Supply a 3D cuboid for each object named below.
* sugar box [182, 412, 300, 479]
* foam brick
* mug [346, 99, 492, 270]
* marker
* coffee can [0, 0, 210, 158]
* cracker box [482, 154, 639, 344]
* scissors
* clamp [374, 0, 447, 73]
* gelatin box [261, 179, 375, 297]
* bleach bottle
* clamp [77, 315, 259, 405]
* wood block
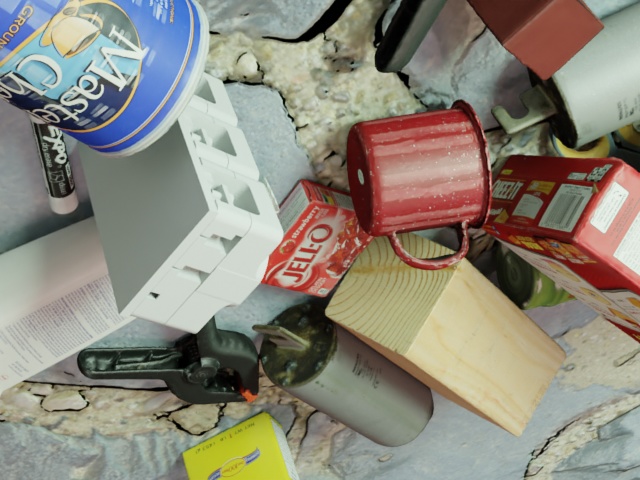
[{"bbox_3d":[-0.056,0.250,0.945,0.093,0.176,0.048,-29,140,6],"label":"sugar box"},{"bbox_3d":[0.131,-0.149,0.673,0.051,0.078,0.052,-43,137,19],"label":"foam brick"},{"bbox_3d":[0.068,-0.036,0.745,0.081,0.117,0.093,-9,171,-9],"label":"mug"},{"bbox_3d":[-0.170,-0.065,0.668,0.020,0.020,0.121,-13,139,-12],"label":"marker"},{"bbox_3d":[-0.142,-0.118,0.558,0.103,0.103,0.140,-41,137,19],"label":"coffee can"},{"bbox_3d":[0.238,0.021,0.784,0.213,0.164,0.072,34,86,-16],"label":"cracker box"},{"bbox_3d":[0.245,-0.048,0.847,0.096,0.016,0.201,-20,124,10],"label":"scissors"},{"bbox_3d":[0.090,-0.199,0.626,0.210,0.036,0.164,-26,132,-1],"label":"clamp"},{"bbox_3d":[-0.005,0.001,0.810,0.073,0.030,0.089,15,127,-37],"label":"gelatin box"},{"bbox_3d":[-0.146,0.024,0.745,0.250,0.068,0.102,-25,150,-4],"label":"bleach bottle"},{"bbox_3d":[-0.096,0.087,0.855,0.120,0.039,0.171,-35,145,23],"label":"clamp"},{"bbox_3d":[0.110,0.077,0.882,0.205,0.091,0.090,38,81,-46],"label":"wood block"}]
